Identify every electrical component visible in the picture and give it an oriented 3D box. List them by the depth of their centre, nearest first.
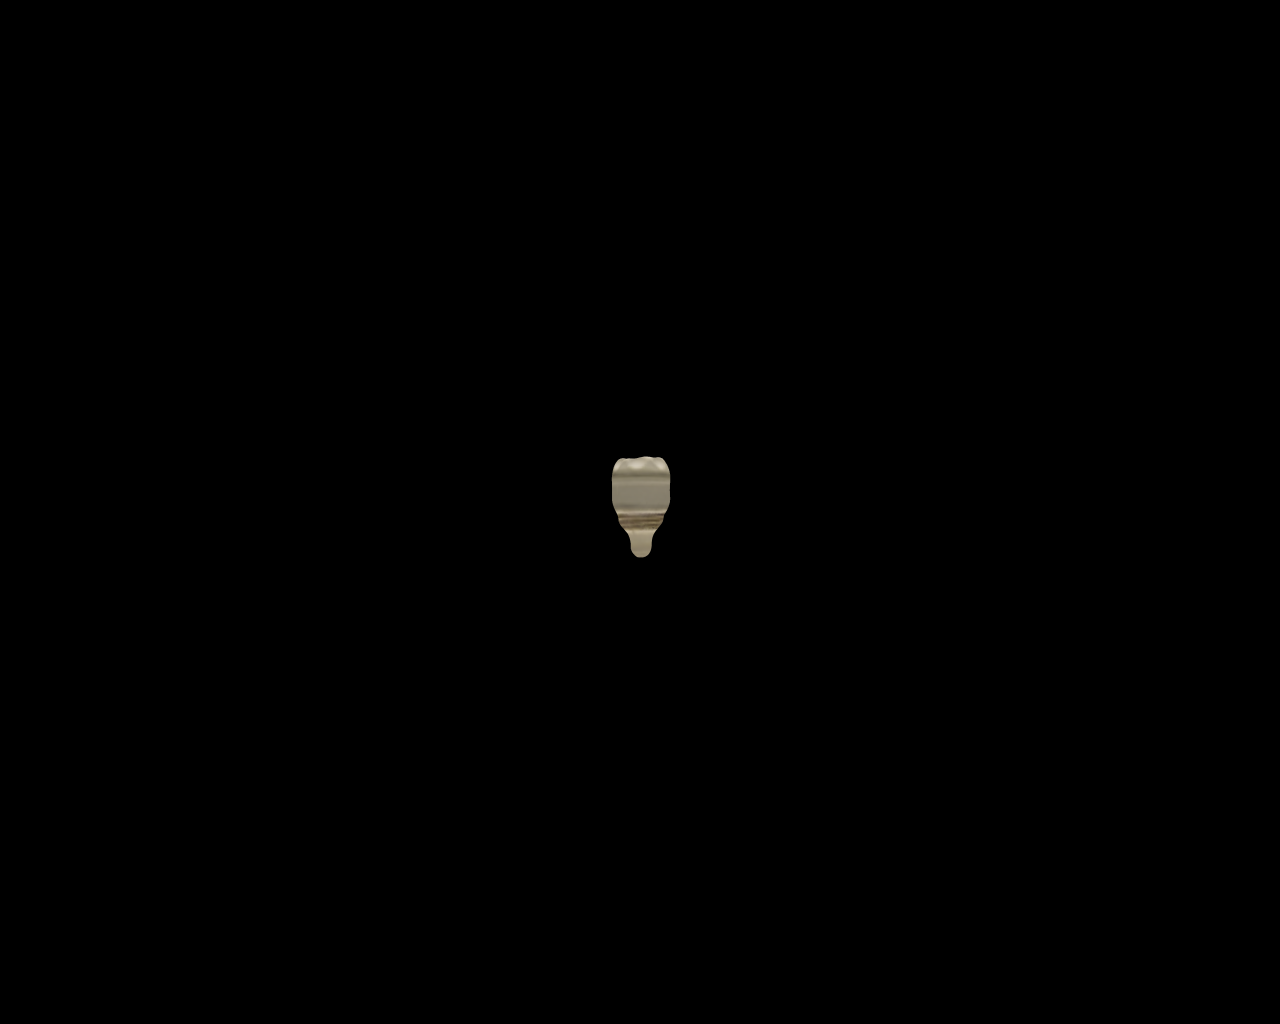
[{"bbox_3d":[0.001,-0.003,0.650,0.035,0.061,0.035,0,0,0],"label":"electrical component"}]
